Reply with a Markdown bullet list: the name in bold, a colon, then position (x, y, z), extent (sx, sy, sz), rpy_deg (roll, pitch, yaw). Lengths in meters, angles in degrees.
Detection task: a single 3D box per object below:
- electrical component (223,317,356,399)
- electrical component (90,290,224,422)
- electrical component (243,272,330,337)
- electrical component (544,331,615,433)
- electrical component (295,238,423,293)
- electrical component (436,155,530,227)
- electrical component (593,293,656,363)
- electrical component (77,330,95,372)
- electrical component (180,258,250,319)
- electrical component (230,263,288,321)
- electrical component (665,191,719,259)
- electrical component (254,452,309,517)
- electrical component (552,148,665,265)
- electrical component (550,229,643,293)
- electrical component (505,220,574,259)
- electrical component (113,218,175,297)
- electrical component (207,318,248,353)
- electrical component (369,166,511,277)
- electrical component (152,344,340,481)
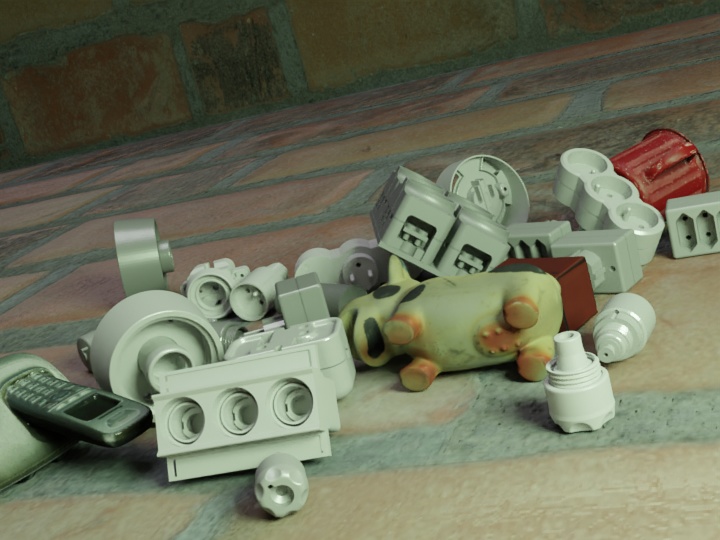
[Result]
- **electrical component**: position (-0.054, 0.081, 0.863), extent (0.095, 0.059, 0.053), rpy_deg (-13, 15, 8)
- **electrical component**: position (-0.167, 0.076, 0.907), extent (0.108, 0.108, 0.060), rpy_deg (-21, 22, -21)
- **electrical component**: position (-0.061, 0.055, 0.918), extent (0.076, 0.083, 0.047), rpy_deg (-16, 15, -3)
- **electrical component**: position (0.142, 0.071, 0.705), extent (0.043, 0.062, 0.043), rpy_deg (-14, 15, 4)
- **electrical component**: position (0.000, 0.000, 1.115), extent (0.138, 0.052, 0.073), rpy_deg (-14, 15, 0)
- **electrical component**: position (0.133, -0.077, 1.187), extent (0.099, 0.099, 0.064), rpy_deg (-23, 11, -28)
- **electrical component**: position (0.191, 0.046, 0.790), extent (0.040, 0.040, 0.078), rpy_deg (-6, 18, 30)
- **electrical component**: position (-0.255, 0.075, 1.112), extent (0.078, 0.040, 0.040), rpy_deg (-26, 19, -36)
- **electrical component**: position (-0.160, 0.022, 1.182), extent (0.078, 0.058, 0.057), rpy_deg (-14, 12, 3)
- **electrical component**: position (-0.105, 0.020, 1.160), extent (0.043, 0.043, 0.081), rpy_deg (-9, 16, 21)
- **electrical component**: position (0.320, -0.048, 0.991), extent (0.066, 0.047, 0.076), rpy_deg (-9, 16, 21)
- **electrical component**: position (-0.053, 0.137, 0.711), extent (0.035, 0.035, 0.061), rpy_deg (-16, 13, -3)
- **electrical component**: position (0.231, -0.048, 1.027), extent (0.052, 0.073, 0.138), rpy_deg (-10, 43, -21)
- **electrical component**: position (0.198, -0.001, 0.938), extent (0.066, 0.047, 0.077), rpy_deg (-2, 20, 41)
- **electrical component**: position (0.179, -0.025, 1.041), extent (0.066, 0.047, 0.077), rpy_deg (-1, 21, 42)
- **electrical component**: position (-0.260, -0.013, 1.315), extent (0.060, 0.108, 0.108), rpy_deg (-10, 15, -7)
- **electrical component**: position (-0.121, 0.069, 1.002), extent (0.062, 0.048, 0.048), rpy_deg (-1, 20, 22)
- **electrical component**: position (0.073, -0.042, 1.019), extent (0.105, 0.060, 0.186), rpy_deg (27, 10, -7)
- **electrical component**: position (-0.080, 0.105, 0.781), extent (0.121, 0.078, 0.063), rpy_deg (-11, -14, 13)
